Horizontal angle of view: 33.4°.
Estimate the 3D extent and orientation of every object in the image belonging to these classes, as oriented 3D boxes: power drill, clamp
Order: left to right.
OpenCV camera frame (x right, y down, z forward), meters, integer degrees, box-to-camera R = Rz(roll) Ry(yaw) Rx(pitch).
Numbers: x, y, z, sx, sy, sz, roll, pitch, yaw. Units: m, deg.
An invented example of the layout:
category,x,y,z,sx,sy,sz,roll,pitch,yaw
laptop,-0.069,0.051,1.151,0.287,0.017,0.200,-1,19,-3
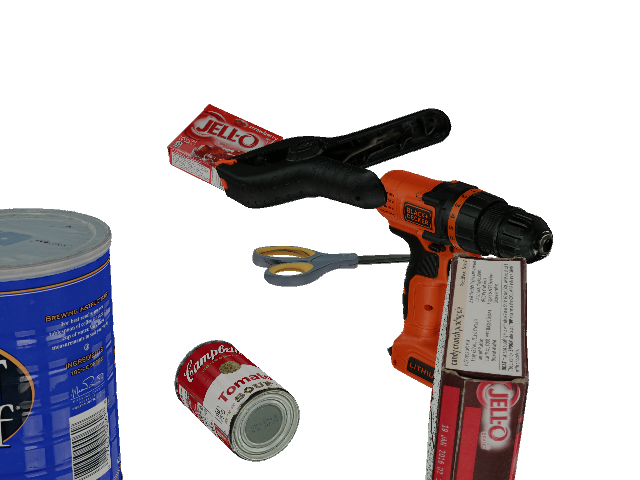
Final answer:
category,x,y,z,sx,sy,sz,roll,pitch,yaw
clamp,-0.004,-0.046,0.729,0.172,0.039,0.120,-11,17,27
power drill,0.120,0.041,0.920,0.057,0.188,0.185,-17,27,-35

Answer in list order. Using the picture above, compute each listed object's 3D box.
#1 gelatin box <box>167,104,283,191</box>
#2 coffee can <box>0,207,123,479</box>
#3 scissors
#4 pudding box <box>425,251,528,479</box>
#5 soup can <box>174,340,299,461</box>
category,x,y,z,sx,sy,sz,roll,pitch,yaw
gelatin box,-0.093,-0.088,1.044,0.089,0.030,0.073,26,53,16
coffee can,-0.155,0.064,0.541,0.103,0.140,0.103,0,17,0
scissors,0.023,0.030,1.175,0.202,0.016,0.096,4,23,5
pudding box,0.069,0.068,0.471,0.039,0.090,0.113,6,26,5
soup can,-0.072,0.136,0.908,0.068,0.068,0.102,0,18,-35
